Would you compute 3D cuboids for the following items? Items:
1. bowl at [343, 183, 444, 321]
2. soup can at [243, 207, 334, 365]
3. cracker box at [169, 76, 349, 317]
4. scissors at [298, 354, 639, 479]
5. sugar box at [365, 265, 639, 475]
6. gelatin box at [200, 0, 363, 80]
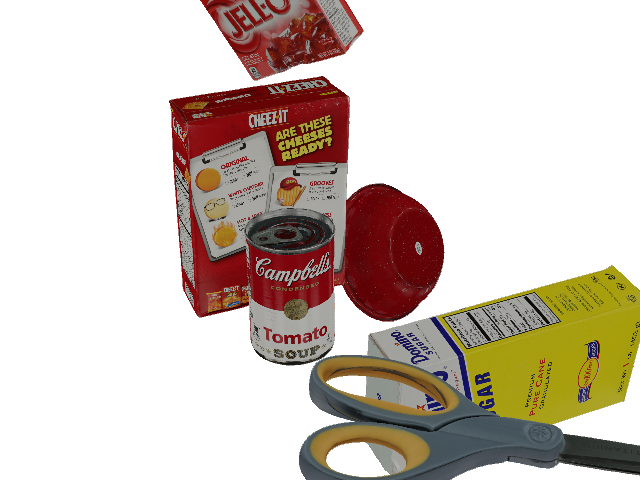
[{"bbox_3d":[0.091,0.011,1.221,0.161,0.162,0.055,0,-6,-43],"label":"bowl"},{"bbox_3d":[-0.023,0.035,0.816,0.068,0.102,0.068,-1,29,0],"label":"soup can"},{"bbox_3d":[-0.059,-0.044,1.058,0.164,0.214,0.072,-12,32,-20],"label":"cracker box"},{"bbox_3d":[0.079,0.095,0.448,0.202,0.016,0.096,16,34,23],"label":"scissors"},{"bbox_3d":[0.115,0.082,0.669,0.176,0.093,0.048,-16,40,-20],"label":"sugar box"},{"bbox_3d":[-0.028,-0.146,0.682,0.089,0.073,0.030,-7,37,44],"label":"gelatin box"}]
